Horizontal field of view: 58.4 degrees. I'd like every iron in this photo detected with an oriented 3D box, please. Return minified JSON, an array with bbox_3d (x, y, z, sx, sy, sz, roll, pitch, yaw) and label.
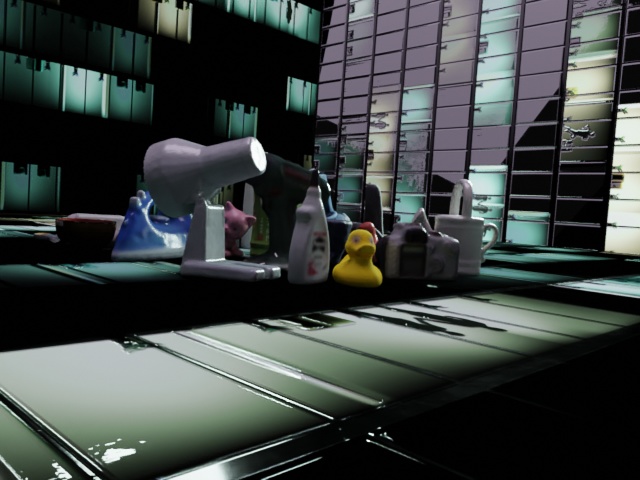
[{"bbox_3d":[-0.319,-0.037,1.103,0.118,0.141,0.259,4,3,12],"label":"iron"}]

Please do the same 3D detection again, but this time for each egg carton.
[{"bbox_3d":[-0.493,-0.022,1.276,0.151,0.069,0.107,2,3,-27],"label":"egg carton"}]

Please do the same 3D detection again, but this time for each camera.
[{"bbox_3d":[0.167,0.017,1.060,0.143,0.101,0.136,3,3,-16],"label":"camera"}]

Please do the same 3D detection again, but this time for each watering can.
[{"bbox_3d":[0.278,-0.028,1.174,0.173,0.194,0.100,2,4,-25],"label":"watering can"}]

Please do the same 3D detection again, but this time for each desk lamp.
[{"bbox_3d":[-0.161,-0.051,0.870,0.202,0.213,0.118,5,3,18],"label":"desk lamp"}]

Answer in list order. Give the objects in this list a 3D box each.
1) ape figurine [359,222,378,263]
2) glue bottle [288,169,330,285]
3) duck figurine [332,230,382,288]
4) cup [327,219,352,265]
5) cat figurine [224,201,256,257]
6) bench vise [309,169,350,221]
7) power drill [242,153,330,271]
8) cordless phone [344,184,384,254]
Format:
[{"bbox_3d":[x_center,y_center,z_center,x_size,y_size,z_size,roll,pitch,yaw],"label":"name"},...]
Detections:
[{"bbox_3d":[0.103,0.005,1.291,0.076,0.092,0.077,3,3,-14],"label":"ape figurine"},{"bbox_3d":[-0.013,-0.020,0.865,0.037,0.173,0.078,6,4,29],"label":"glue bottle"},{"bbox_3d":[0.060,0.026,0.898,0.078,0.086,0.104,3,3,-14],"label":"duck figurine"},{"bbox_3d":[0.011,0.004,1.167,0.091,0.095,0.118,6,4,35],"label":"cup"},{"bbox_3d":[-0.200,-0.024,1.226,0.127,0.118,0.067,6,4,36],"label":"cat figurine"},{"bbox_3d":[0.001,-0.081,1.579,0.121,0.220,0.208,5,3,22],"label":"bench vise"},{"bbox_3d":[-0.086,-0.051,1.017,0.230,0.208,0.075,1,4,-38],"label":"power drill"},{"bbox_3d":[0.116,-0.051,1.480,0.094,0.185,0.147,2,4,-33],"label":"cordless phone"}]
